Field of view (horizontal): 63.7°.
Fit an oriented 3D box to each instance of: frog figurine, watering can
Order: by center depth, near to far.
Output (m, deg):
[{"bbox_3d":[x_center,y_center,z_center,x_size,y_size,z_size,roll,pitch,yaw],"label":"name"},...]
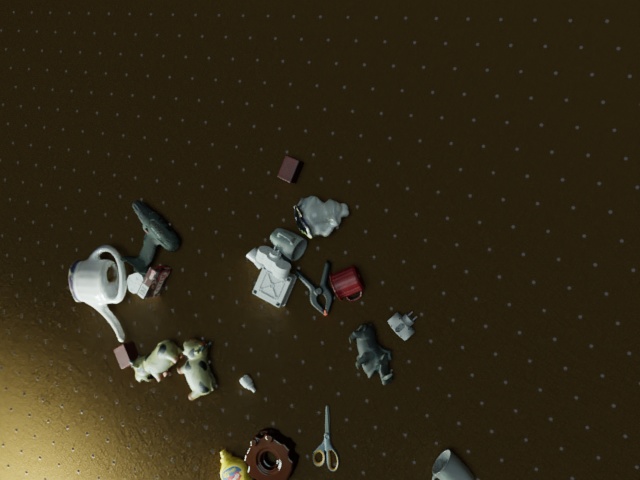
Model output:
[{"bbox_3d":[0.005,-0.082,1.624,0.161,0.120,0.139,-24,71,-20],"label":"frog figurine"},{"bbox_3d":[-0.792,0.191,1.854,0.224,0.104,0.348,-2,90,19],"label":"watering can"}]
